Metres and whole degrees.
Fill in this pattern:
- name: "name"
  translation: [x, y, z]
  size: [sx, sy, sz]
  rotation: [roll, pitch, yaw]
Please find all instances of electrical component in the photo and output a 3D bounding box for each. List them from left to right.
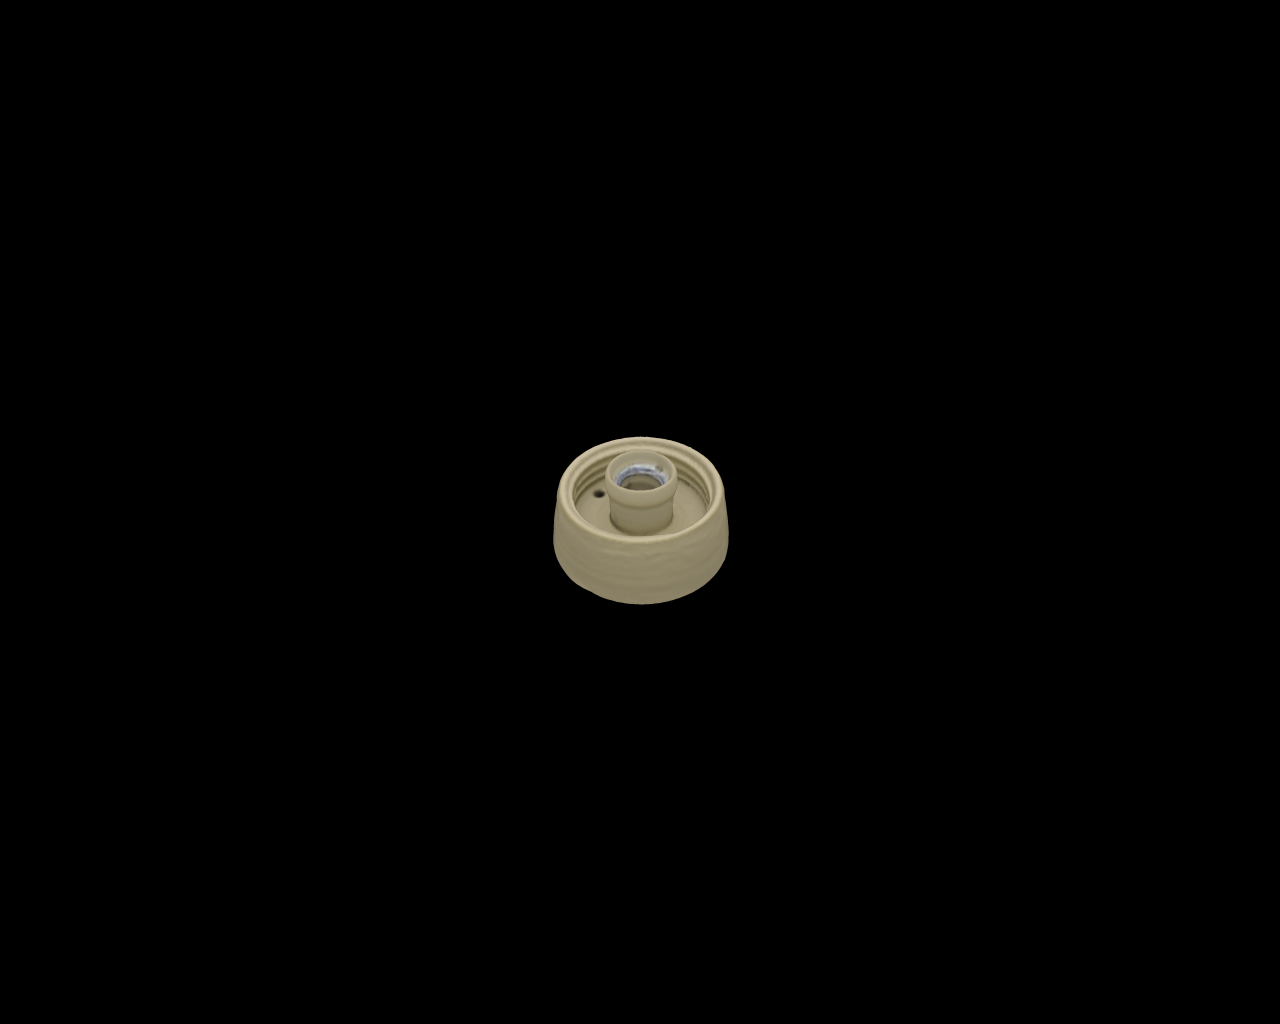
- name: "electrical component"
  translation: [0.001, -0.003, 0.650]
  size: [0.108, 0.060, 0.108]
  rotation: [0, 42, 0]
